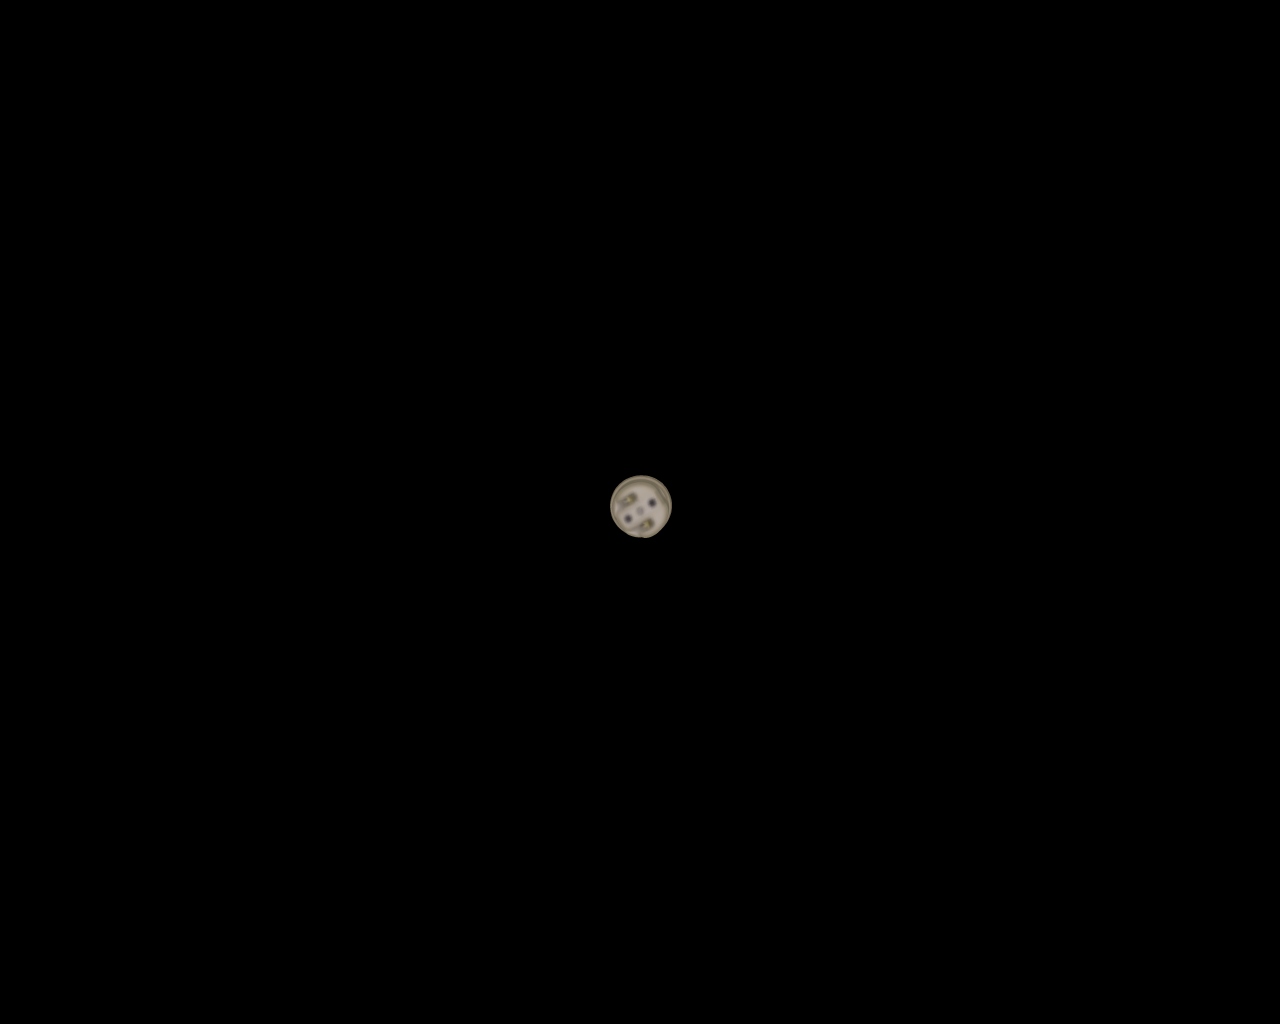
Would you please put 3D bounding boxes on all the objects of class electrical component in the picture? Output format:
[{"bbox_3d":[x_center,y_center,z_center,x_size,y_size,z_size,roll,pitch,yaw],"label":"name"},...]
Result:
[{"bbox_3d":[0.001,-0.003,0.650,0.040,0.040,0.046,0,4,0],"label":"electrical component"}]
